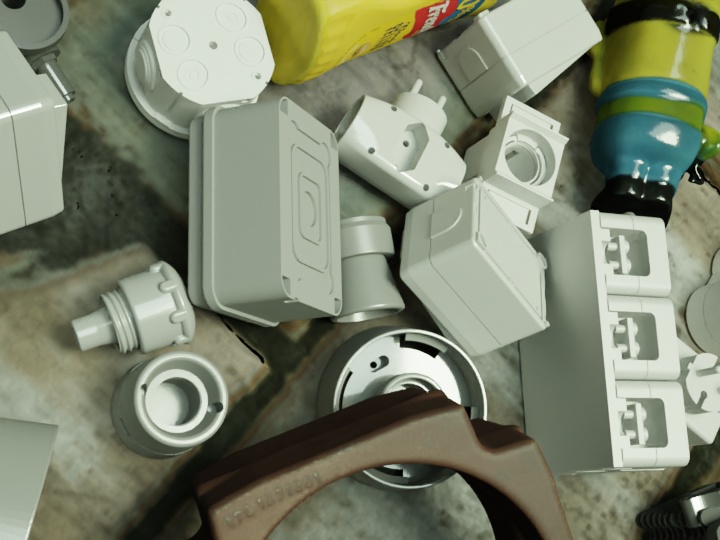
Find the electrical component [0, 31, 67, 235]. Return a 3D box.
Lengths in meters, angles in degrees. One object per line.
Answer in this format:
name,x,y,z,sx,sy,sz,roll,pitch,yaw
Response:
electrical component,-0.185,-0.063,0.545,0.061,0.096,0.061,-23,59,-27

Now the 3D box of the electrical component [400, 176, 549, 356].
electrical component,0.070,0.005,0.643,0.096,0.061,0.061,47,32,-30

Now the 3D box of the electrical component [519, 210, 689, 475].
electrical component,0.149,0.048,0.665,0.062,0.089,0.150,3,76,-24

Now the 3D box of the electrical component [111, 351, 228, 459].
electrical component,-0.100,0.071,0.571,0.055,0.047,0.055,6,75,-23

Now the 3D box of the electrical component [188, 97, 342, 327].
electrical component,-0.052,-0.030,0.595,0.078,0.057,0.113,27,59,-63

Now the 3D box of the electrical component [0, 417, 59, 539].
electrical component,-0.183,0.117,0.492,0.060,0.108,0.108,16,71,-13

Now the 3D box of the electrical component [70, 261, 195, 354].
electrical component,-0.122,0.025,0.576,0.062,0.048,0.048,-20,86,-20

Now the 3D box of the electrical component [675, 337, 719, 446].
electrical component,0.213,0.075,0.695,0.066,0.077,0.047,38,65,-11

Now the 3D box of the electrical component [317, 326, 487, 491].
electrical component,0.025,0.080,0.630,0.099,0.064,0.099,1,83,-12

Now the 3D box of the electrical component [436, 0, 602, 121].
electrical component,0.112,-0.148,0.714,0.096,0.062,0.061,-33,92,-27

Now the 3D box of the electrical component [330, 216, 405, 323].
electrical component,0.000,0.000,0.636,0.045,0.045,0.055,-5,79,-25

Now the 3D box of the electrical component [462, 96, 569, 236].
electrical component,0.093,-0.063,0.683,0.042,0.064,0.081,25,68,-18

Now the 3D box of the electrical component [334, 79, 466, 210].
electrical component,0.030,-0.083,0.671,0.077,0.043,0.079,33,66,-13

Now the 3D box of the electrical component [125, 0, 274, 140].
electrical component,-0.092,-0.119,0.621,0.080,0.051,0.080,6,75,-23

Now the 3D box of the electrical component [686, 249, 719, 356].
electrical component,0.290,-0.003,0.750,0.052,0.074,0.138,42,64,-9
